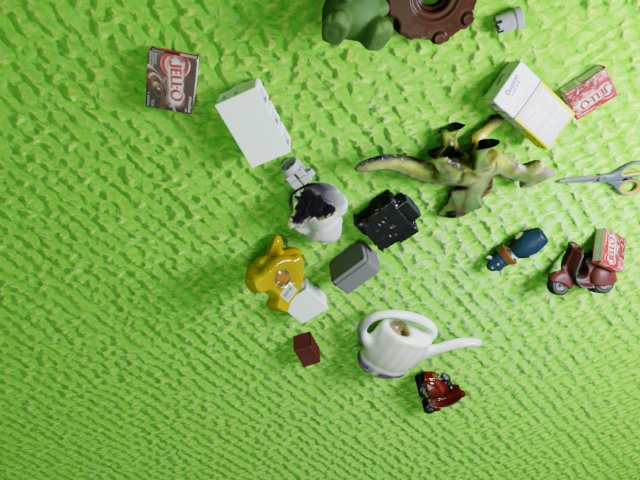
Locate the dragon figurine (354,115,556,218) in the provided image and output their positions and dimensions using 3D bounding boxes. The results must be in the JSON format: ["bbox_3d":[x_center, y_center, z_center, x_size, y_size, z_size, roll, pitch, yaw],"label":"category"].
[{"bbox_3d":[0.292,-0.127,1.107,0.410,0.125,0.237,-12,133,7],"label":"dragon figurine"}]

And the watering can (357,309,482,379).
[{"bbox_3d":[0.247,0.291,1.393,0.346,0.106,0.220,19,123,-16],"label":"watering can"}]

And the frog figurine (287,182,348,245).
[{"bbox_3d":[0.004,-0.058,1.154,0.136,0.124,0.158,-36,157,12],"label":"frog figurine"}]
